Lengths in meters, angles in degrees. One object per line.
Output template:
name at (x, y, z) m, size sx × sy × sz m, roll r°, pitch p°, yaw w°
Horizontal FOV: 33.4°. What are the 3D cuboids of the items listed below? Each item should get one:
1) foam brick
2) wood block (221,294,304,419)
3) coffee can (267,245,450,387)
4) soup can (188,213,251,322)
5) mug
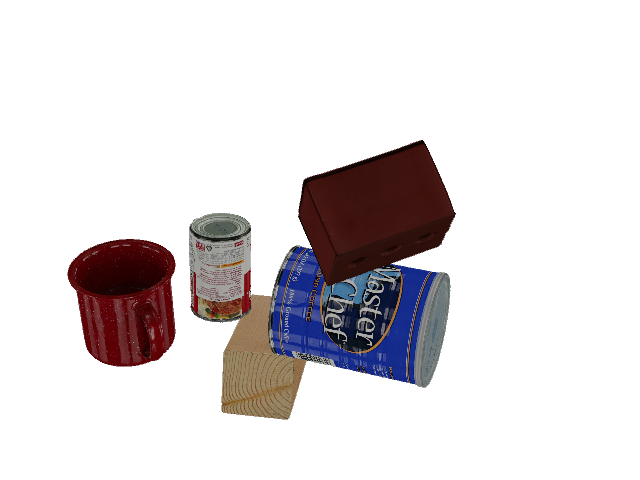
foam brick at (0.032, -0.015, 0.630) m, size 0.078 × 0.051 × 0.053 m, roll -20°, pitch -20°, yaw -12°
wood block at (-0.069, 0.152, 1.435) m, size 0.091 × 0.090 × 0.206 m, roll 5°, pitch 18°, yaw 4°
coffee can at (0.036, 0.067, 0.955) m, size 0.140 × 0.103 × 0.102 m, roll 11°, pitch 3°, yaw 16°
soup can at (-0.110, 0.029, 1.172) m, size 0.068 × 0.102 × 0.068 m, roll 1°, pitch 26°, yaw -1°
mug at (-0.165, 0.062, 0.937) m, size 0.093 × 0.081 × 0.117 m, roll -20°, pitch 37°, yaw -28°
